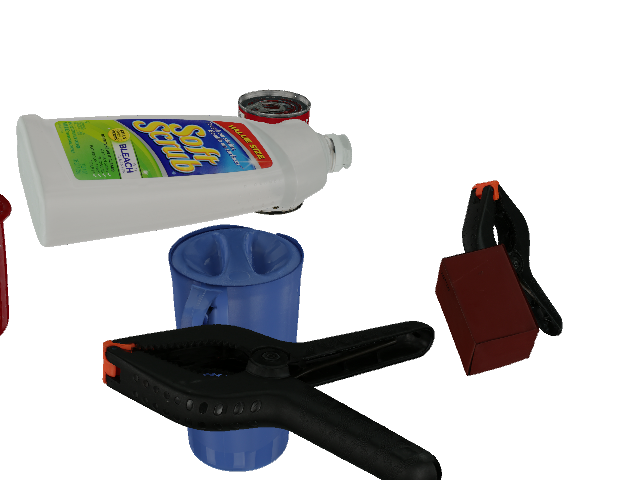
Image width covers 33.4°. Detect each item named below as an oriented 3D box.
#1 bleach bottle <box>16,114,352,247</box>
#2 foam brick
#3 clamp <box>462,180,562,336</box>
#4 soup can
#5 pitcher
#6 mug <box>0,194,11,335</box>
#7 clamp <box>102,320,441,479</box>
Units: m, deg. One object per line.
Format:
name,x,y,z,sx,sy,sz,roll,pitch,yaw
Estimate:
bleach bottle,-0.098,-0.060,0.823,0.250,0.103,0.068,-9,-40,-21
foam brick,0.124,0.051,0.801,0.051,0.078,0.053,-12,-31,-8
clamp,0.169,0.032,1.020,0.039,0.171,0.120,-16,7,46
soup can,-0.046,-0.084,1.013,0.068,0.102,0.068,3,27,-2
pitcher,-0.090,0.118,1.092,0.149,0.243,0.145,-11,29,-24
mug,-0.239,0.023,0.636,0.093,0.081,0.117,17,27,28
clamp,-0.025,0.081,0.646,0.210,0.036,0.164,9,23,8
